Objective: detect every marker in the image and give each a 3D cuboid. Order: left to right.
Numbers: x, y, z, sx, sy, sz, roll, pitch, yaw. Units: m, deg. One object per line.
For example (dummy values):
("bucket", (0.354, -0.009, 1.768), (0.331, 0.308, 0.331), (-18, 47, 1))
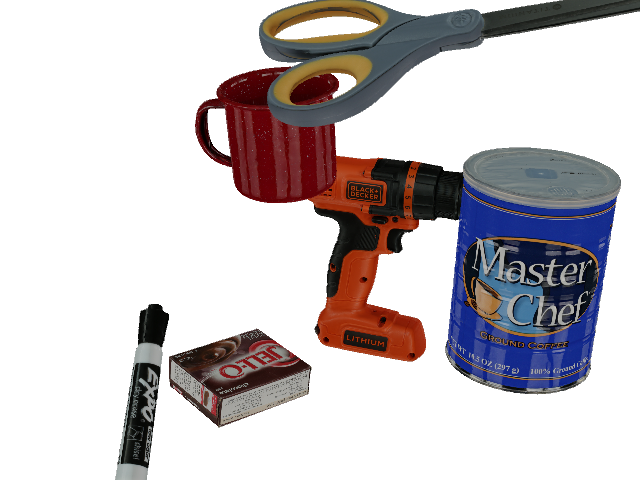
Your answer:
("marker", (-0.110, 0.096, 0.659), (0.020, 0.121, 0.020), (3, -27, 1))

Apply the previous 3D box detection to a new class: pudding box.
("pudding box", (-0.079, 0.133, 1.052), (0.113, 0.039, 0.090), (-17, 31, -36))

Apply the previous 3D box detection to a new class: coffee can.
("coffee can", (0.142, 0.018, 0.729), (0.103, 0.140, 0.103), (2, 23, -1))

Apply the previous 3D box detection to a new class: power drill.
("power drill", (0.069, 0.015, 0.996), (0.185, 0.188, 0.057), (9, 20, 17))

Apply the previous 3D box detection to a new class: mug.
("mug", (-0.041, -0.081, 0.823), (0.117, 0.081, 0.093), (3, 28, 14))

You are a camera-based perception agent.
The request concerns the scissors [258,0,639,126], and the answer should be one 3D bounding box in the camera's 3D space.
("scissors", (0.059, -0.090, 0.520), (0.202, 0.096, 0.016), (5, -38, 21))
